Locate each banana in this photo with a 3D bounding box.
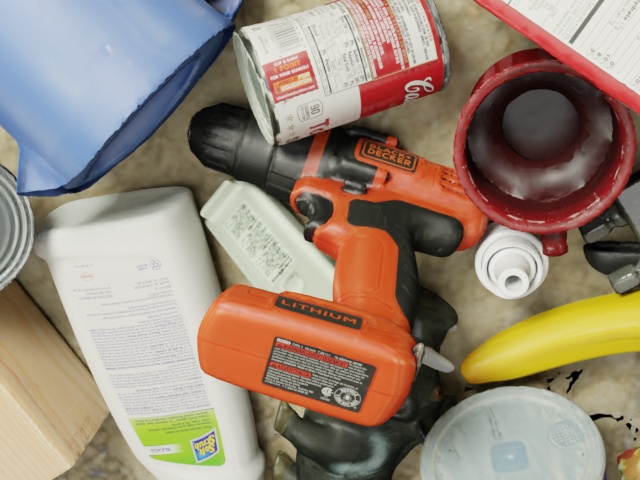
[{"bbox_3d":[0.170,0.055,0.614,0.198,0.069,0.037,-10,109,48],"label":"banana"}]

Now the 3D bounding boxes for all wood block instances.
[{"bbox_3d":[-0.239,0.066,0.683,0.091,0.090,0.206,-33,101,17],"label":"wood block"}]

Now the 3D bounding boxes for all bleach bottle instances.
[{"bbox_3d":[-0.099,0.095,0.687,0.103,0.068,0.251,-7,111,15],"label":"bleach bottle"}]

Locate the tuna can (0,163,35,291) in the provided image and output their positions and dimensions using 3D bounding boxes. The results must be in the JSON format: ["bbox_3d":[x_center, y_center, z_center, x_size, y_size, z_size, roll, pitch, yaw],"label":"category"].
[{"bbox_3d":[-0.207,-0.009,0.606,0.086,0.034,0.086,-3,101,-16],"label":"tuna can"}]

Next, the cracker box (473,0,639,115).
[{"bbox_3d":[0.151,-0.111,0.505,0.214,0.164,0.072,35,111,5],"label":"cracker box"}]

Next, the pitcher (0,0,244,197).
[{"bbox_3d":[-0.166,-0.157,0.581,0.243,0.149,0.145,45,125,-5],"label":"pitcher"}]

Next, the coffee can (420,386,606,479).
[{"bbox_3d":[0.122,0.172,0.635,0.103,0.102,0.140,-9,129,12],"label":"coffee can"}]

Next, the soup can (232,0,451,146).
[{"bbox_3d":[0.011,-0.098,0.579,0.102,0.068,0.068,-20,107,-8],"label":"soup can"}]

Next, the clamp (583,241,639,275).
[{"bbox_3d":[0.271,0.012,0.613,0.210,0.036,0.165,43,112,-4],"label":"clamp"}]

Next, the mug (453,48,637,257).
[{"bbox_3d":[0.123,-0.048,0.590,0.093,0.081,0.117,-10,107,12],"label":"mug"}]

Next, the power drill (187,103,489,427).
[{"bbox_3d":[-0.004,0.001,0.574,0.184,0.187,0.057,16,131,3],"label":"power drill"}]
